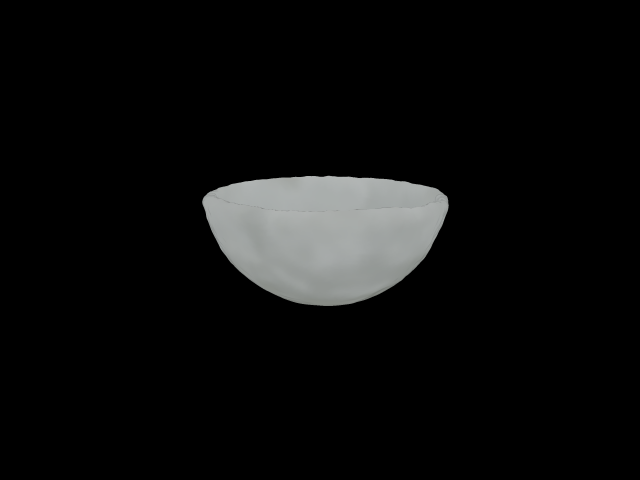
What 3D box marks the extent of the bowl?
[{"bbox_3d":[0.004,0.001,0.400,0.167,0.075,0.167,0,14,0],"label":"bowl"}]
